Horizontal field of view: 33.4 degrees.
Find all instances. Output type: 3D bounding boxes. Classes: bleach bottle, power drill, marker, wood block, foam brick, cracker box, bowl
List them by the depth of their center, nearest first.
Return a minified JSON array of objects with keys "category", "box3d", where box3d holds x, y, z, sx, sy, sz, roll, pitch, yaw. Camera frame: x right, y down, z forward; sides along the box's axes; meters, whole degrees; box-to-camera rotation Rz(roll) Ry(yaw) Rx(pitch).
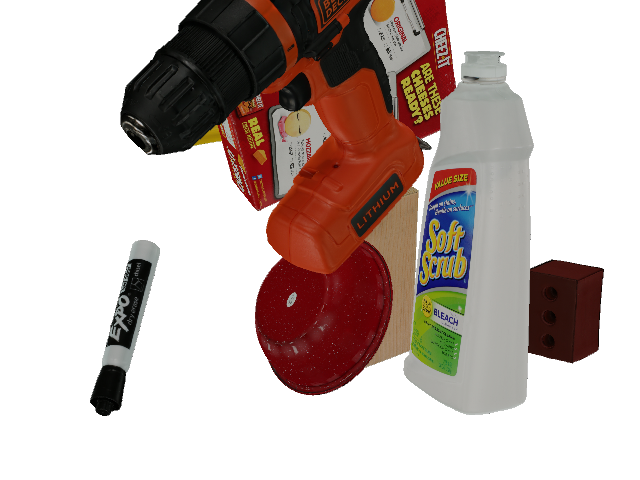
[{"category":"power drill","box3d":[-0.011,-0.066,0.551,0.057,0.184,0.187,30,-25,30]},{"category":"marker","box3d":[-0.122,0.053,0.667,0.020,0.121,0.020,6,-35,4]},{"category":"bleach bottle","box3d":[0.108,-0.009,0.765,0.068,0.251,0.103,-7,17,-24]},{"category":"foam brick","box3d":[0.213,0.062,0.941,0.053,0.078,0.051,11,19,39]},{"category":"cracker box","box3d":[0.008,-0.144,0.944,0.213,0.164,0.072,-25,41,-14]},{"category":"bowl","box3d":[-0.011,0.063,1.015,0.162,0.162,0.055,0,-20,44]},{"category":"wood block","box3d":[0.048,0.032,1.217,0.090,0.206,0.090,-17,32,-28]}]

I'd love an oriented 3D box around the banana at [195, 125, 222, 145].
[{"category":"banana","box3d":[-0.095,-0.132,1.300,0.198,0.037,0.069,7,40,15]}]
